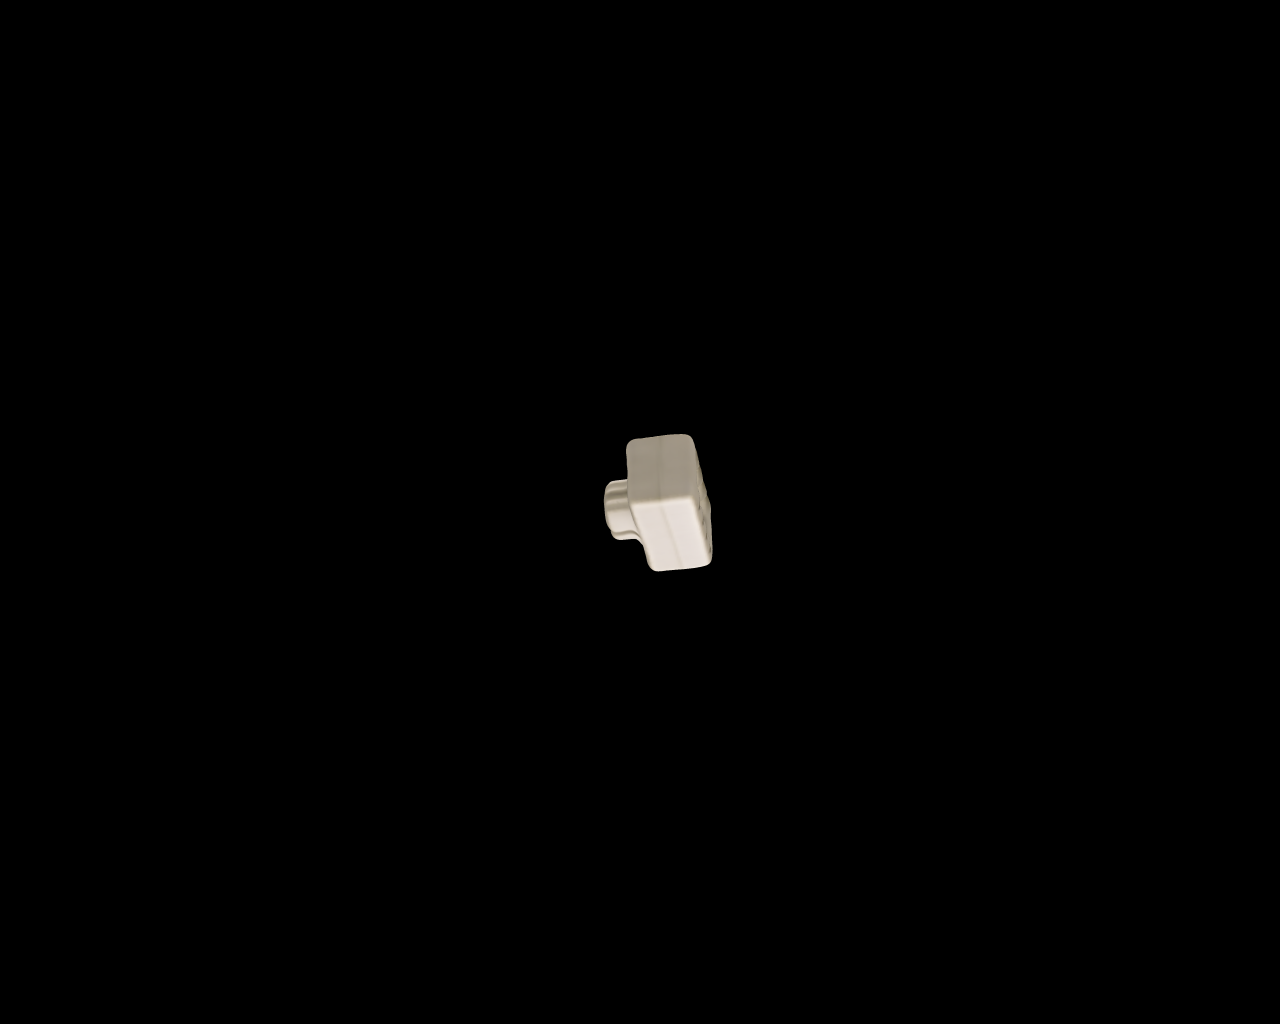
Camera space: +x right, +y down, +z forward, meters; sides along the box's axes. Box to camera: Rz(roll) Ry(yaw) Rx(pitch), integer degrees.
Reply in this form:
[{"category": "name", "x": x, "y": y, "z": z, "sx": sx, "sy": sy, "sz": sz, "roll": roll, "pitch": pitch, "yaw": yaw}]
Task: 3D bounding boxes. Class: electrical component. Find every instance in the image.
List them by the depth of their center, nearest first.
[{"category": "electrical component", "x": 0.001, "y": -0.003, "z": 0.650, "sx": 0.076, "sy": 0.047, "sz": 0.083, "roll": -6, "pitch": -32, "yaw": 9}]
